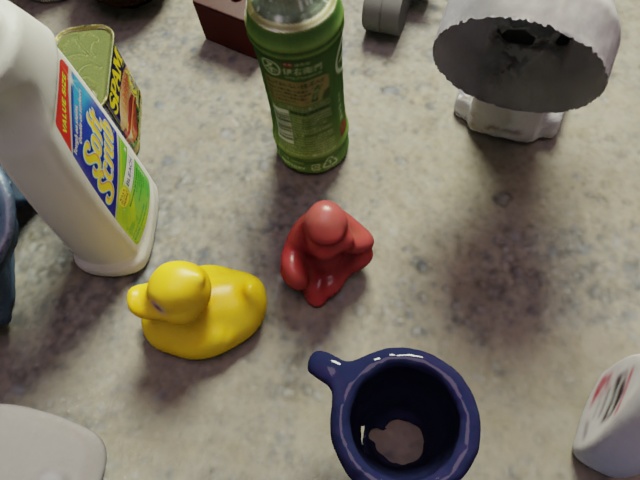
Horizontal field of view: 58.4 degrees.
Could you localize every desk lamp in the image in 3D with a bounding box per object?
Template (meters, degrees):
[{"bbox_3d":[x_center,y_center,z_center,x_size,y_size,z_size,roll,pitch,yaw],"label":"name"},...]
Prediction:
[{"bbox_3d":[0.166,-0.171,0.455,0.117,0.214,0.203,18,67,13],"label":"desk lamp"}]

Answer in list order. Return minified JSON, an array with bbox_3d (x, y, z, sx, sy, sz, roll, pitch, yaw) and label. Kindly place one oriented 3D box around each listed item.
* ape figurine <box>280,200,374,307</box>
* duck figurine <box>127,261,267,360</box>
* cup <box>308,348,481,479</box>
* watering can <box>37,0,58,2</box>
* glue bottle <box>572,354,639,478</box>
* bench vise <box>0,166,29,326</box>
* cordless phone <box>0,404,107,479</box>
[{"bbox_3d":[0.004,0.002,0.451,0.078,0.092,0.076,-6,64,2],"label":"ape figurine"},{"bbox_3d":[-0.096,0.045,0.441,0.104,0.086,0.077,-10,64,0],"label":"duck figurine"},{"bbox_3d":[0.043,0.122,0.388,0.117,0.095,0.092,31,70,18],"label":"cup"},{"bbox_3d":[-0.313,-0.365,0.596,0.100,0.194,0.173,30,70,17],"label":"watering can"},{"bbox_3d":[0.203,0.097,0.344,0.037,0.173,0.078,23,68,15],"label":"glue bottle"},{"bbox_3d":[-0.303,-0.051,0.428,0.121,0.220,0.207,-23,65,-7],"label":"bench vise"},{"bbox_3d":[-0.216,0.167,0.335,0.094,0.185,0.147,9,65,9],"label":"cordless phone"}]
